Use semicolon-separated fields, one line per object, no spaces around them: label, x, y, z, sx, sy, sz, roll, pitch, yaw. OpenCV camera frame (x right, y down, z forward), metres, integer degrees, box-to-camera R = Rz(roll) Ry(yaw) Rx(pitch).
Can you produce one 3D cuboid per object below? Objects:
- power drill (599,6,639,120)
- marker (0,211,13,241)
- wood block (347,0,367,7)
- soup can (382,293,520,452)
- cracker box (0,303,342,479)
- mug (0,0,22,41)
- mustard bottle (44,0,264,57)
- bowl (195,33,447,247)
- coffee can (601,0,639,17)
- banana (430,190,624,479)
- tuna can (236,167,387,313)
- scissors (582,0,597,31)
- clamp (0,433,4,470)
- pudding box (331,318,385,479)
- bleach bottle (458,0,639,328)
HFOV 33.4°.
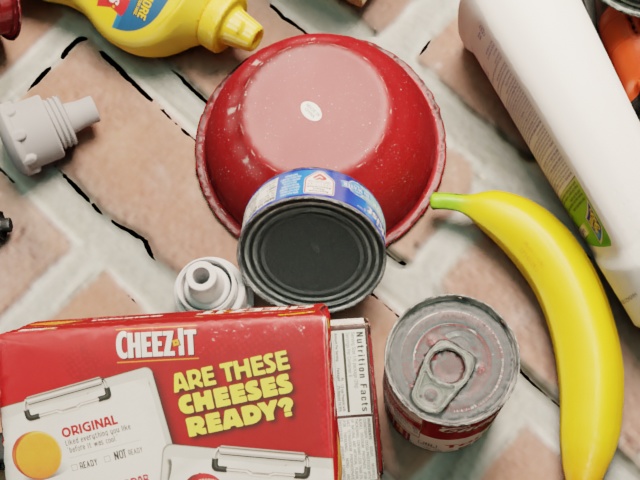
power drill;0.282;-0.085;0.647;0.187;0.057;0.184;-14;71;-2
marker;-0.253;-0.005;0.670;0.121;0.020;0.020;-5;71;2
wood block;0.043;-0.271;0.700;0.091;0.090;0.206;30;77;20
soup can;0.068;0.076;0.580;0.068;0.102;0.068;-1;71;3
cracker box;-0.069;0.145;0.547;0.164;0.072;0.214;-3;92;2
mug;-0.252;-0.170;0.675;0.081;0.093;0.117;-24;80;-27
mustard bottle;-0.121;-0.175;0.699;0.192;0.058;0.096;31;92;11
bowl;-0.001;-0.069;0.659;0.162;0.055;0.162;-1;71;3
coffee can;0.212;-0.214;0.645;0.103;0.103;0.140;14;46;8
banana;0.136;0.045;0.624;0.070;0.037;0.198;-29;70;13
tuna can;-0.004;0.001;0.618;0.086;0.086;0.033;1;38;3
scissors;0.148;-0.232;0.727;0.096;0.016;0.201;8;71;7
clamp;-0.163;0.125;0.611;0.171;0.039;0.120;-39;79;-14
pudding box;-0.024;0.093;0.601;0.113;0.039;0.090;-4;90;0
bleach bottle;0.164;-0.044;0.628;0.068;0.102;0.251;-25;78;3
